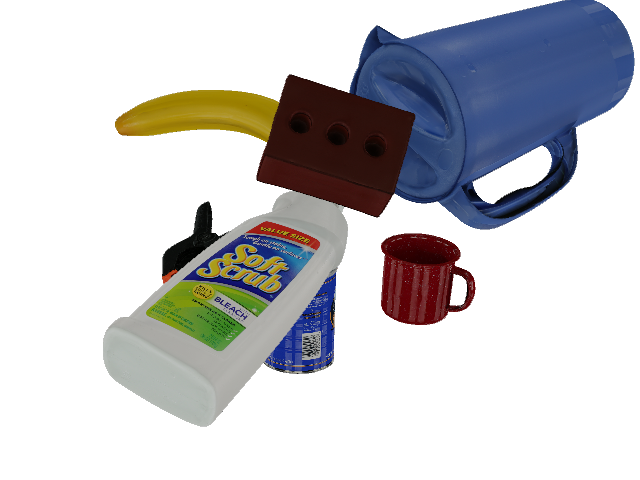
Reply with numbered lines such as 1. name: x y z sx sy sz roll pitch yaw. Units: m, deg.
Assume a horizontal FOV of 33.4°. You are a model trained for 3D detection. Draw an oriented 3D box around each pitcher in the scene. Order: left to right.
1. pitcher: 0.158 -0.120 0.904 0.242 0.149 0.145 -23 34 -33

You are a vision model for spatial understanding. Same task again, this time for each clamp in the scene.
1. clamp: -0.116 0.008 1.218 0.120 0.039 0.171 -2 34 25

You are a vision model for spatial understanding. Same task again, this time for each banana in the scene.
1. banana: -0.094 -0.111 0.986 0.198 0.037 0.069 12 47 22

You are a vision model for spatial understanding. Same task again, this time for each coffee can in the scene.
1. coffee can: -0.030 0.096 1.454 0.103 0.140 0.103 1 20 -1

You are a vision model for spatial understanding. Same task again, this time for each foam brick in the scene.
1. foam brick: 0.008 -0.053 0.615 0.078 0.053 0.051 16 -14 -1

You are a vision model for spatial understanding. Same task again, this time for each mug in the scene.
1. mug: 0.125 0.049 1.250 0.117 0.081 0.093 14 25 22

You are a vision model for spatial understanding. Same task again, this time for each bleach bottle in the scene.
1. bleach bottle: -0.057 0.030 0.844 0.103 0.068 0.250 27 46 13
